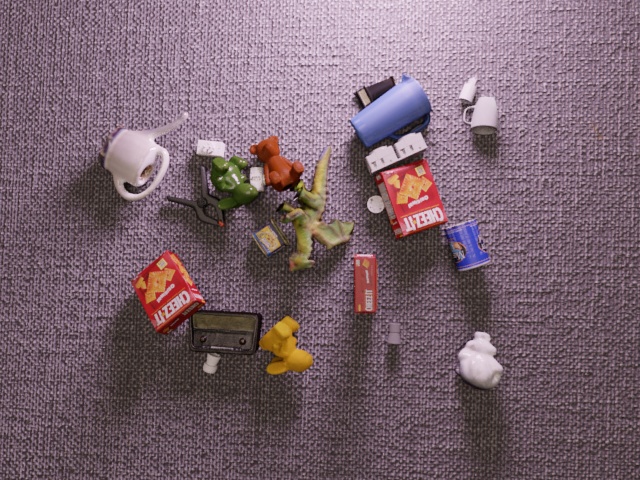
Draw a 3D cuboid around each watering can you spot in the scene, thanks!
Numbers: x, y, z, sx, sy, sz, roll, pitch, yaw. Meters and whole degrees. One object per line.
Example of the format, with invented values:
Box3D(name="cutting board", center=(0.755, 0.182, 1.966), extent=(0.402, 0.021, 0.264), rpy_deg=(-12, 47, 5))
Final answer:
Box3D(name="watering can", center=(-0.589, -0.304, 1.701), extent=(0.225, 0.104, 0.347), rpy_deg=(28, 91, 6))

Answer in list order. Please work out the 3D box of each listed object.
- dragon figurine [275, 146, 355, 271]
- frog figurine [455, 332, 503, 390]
Box3D(name="dragon figurine", center=(0.005, -0.083, 1.654), extent=(0.241, 0.122, 0.415), rpy_deg=(39, 73, -15))
Box3D(name="frog figurine", center=(0.494, 0.369, 1.575), extent=(0.138, 0.123, 0.158), rpy_deg=(23, 102, 24))
